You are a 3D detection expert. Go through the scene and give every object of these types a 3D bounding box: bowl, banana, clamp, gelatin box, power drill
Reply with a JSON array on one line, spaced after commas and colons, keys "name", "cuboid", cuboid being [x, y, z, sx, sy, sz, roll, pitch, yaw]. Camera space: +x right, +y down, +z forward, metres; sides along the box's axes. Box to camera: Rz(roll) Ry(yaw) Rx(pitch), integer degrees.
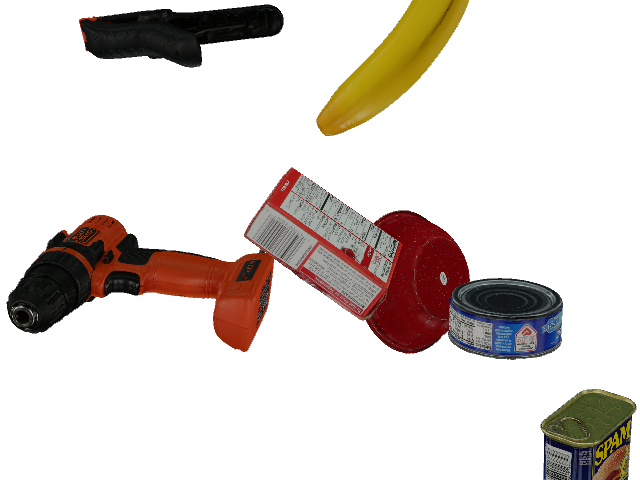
[{"name": "bowl", "cuboid": [0.115, 0.044, 1.181, 0.161, 0.162, 0.055, 0, -6, -42]}, {"name": "banana", "cuboid": [0.064, -0.150, 0.761, 0.070, 0.197, 0.037, -3, -39, 46]}, {"name": "clamp", "cuboid": [-0.117, -0.167, 0.851, 0.172, 0.039, 0.120, 15, 25, 39]}, {"name": "gelatin box", "cuboid": [0.004, 0.001, 0.645, 0.089, 0.030, 0.073, 35, 23, -4]}, {"name": "power drill", "cuboid": [-0.140, 0.038, 0.866, 0.187, 0.057, 0.184, 12, 23, 5]}]

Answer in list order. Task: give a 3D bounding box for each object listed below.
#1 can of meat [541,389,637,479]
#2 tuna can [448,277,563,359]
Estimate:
[{"name": "can of meat", "cuboid": [0.247, 0.198, 0.987, 0.058, 0.084, 0.101, 14, 26, 39]}, {"name": "tuna can", "cuboid": [0.140, 0.058, 0.810, 0.086, 0.034, 0.086, -1, 18, 0]}]
